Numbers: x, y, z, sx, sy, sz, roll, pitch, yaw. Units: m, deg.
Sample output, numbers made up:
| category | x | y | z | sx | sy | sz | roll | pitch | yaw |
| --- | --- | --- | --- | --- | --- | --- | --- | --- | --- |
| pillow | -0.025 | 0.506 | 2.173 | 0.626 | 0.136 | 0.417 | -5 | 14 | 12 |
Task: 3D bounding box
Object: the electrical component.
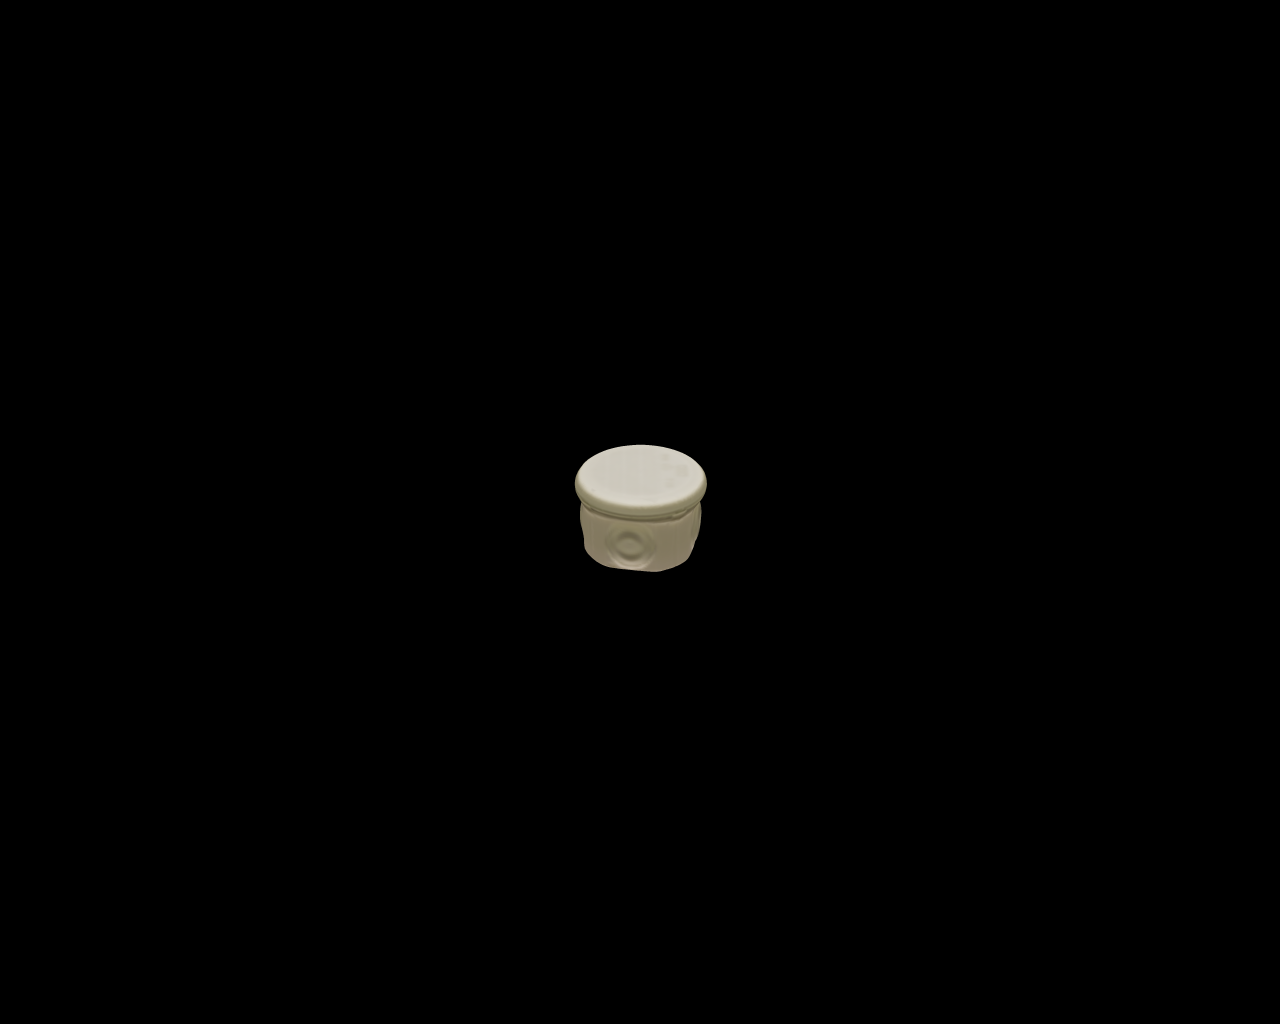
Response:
| category | x | y | z | sx | sy | sz | roll | pitch | yaw |
| --- | --- | --- | --- | --- | --- | --- | --- | --- | --- |
| electrical component | 0.001 | -0.003 | 0.650 | 0.080 | 0.050 | 0.080 | 0 | 31 | 0 |
